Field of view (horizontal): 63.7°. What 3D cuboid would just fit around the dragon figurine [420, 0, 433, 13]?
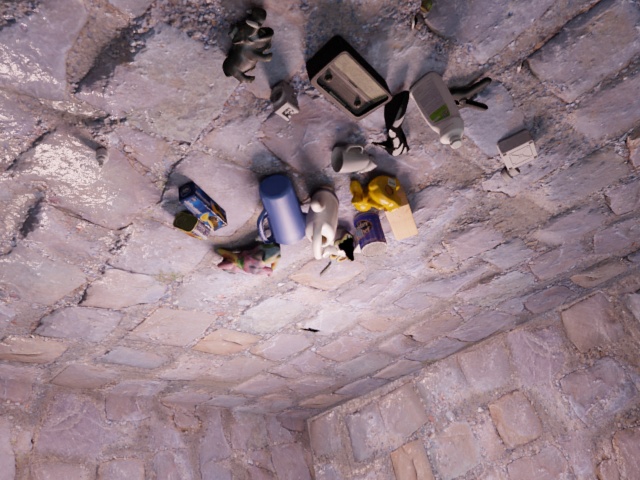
[{"bbox_3d":[0.238,-0.656,1.095,0.241,0.124,0.405,-42,140,10],"label":"dragon figurine"}]

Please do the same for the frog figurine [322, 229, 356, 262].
[{"bbox_3d":[0.056,0.016,1.983,0.136,0.124,0.159,23,168,-37],"label":"frog figurine"}]

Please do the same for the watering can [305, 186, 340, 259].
[{"bbox_3d":[0.005,-0.085,1.696,0.104,0.230,0.339,6,145,5],"label":"watering can"}]
